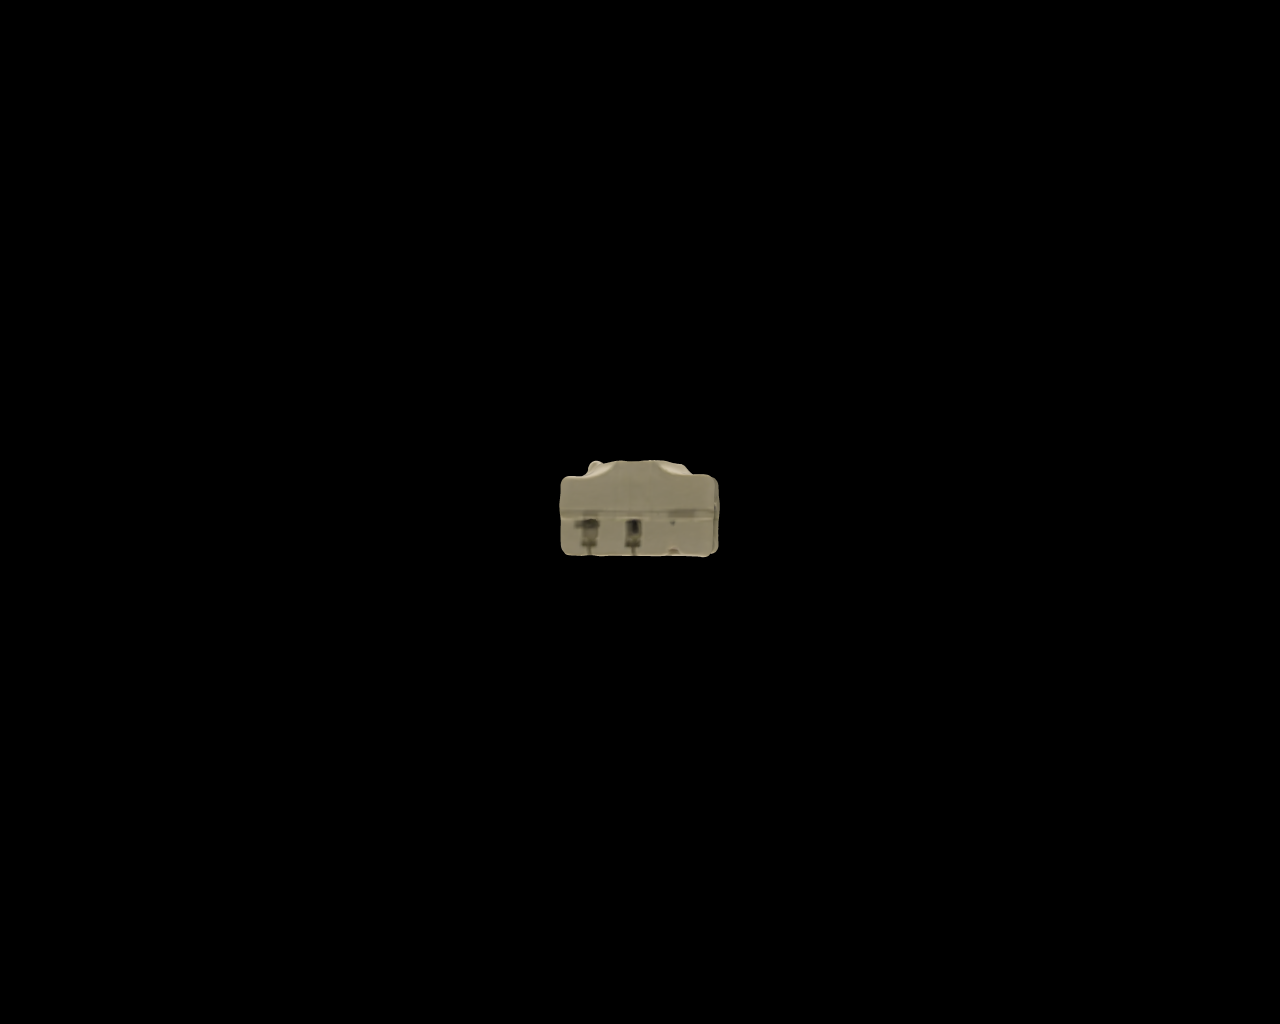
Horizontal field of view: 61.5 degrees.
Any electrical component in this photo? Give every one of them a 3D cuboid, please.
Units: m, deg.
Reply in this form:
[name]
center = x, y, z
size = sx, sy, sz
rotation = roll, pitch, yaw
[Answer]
[electrical component]
center = 0.001, -0.003, 0.650
size = 0.089, 0.055, 0.050
rotation = 0, 0, 9
